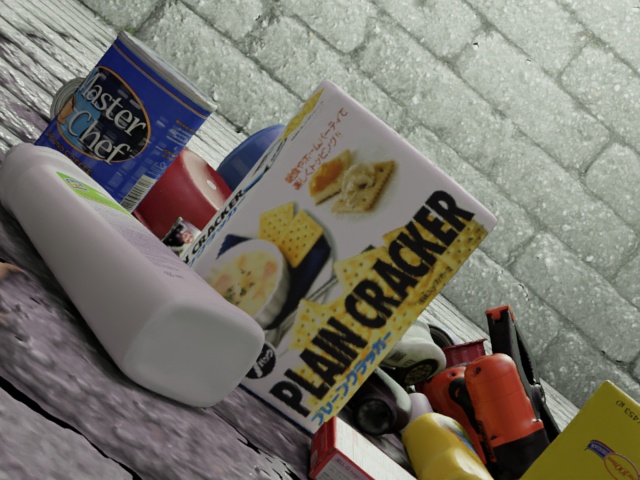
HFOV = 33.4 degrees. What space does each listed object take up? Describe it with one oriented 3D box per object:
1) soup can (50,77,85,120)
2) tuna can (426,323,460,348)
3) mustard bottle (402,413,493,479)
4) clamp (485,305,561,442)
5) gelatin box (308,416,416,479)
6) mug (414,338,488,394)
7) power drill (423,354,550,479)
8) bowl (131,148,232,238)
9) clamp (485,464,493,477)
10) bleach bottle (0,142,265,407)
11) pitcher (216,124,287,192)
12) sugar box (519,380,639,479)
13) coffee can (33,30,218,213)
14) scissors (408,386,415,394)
[{"bbox_3d":[-0.235,-0.129,1.160,0.069,0.068,0.102,42,7,27],"label":"soup can"},{"bbox_3d":[0.131,0.144,1.309,0.086,0.086,0.033,41,7,17],"label":"tuna can"},{"bbox_3d":[0.110,0.194,0.888,0.096,0.058,0.191,48,3,-13],"label":"mustard bottle"},{"bbox_3d":[0.216,0.174,1.119,0.210,0.036,0.164,70,22,-5],"label":"clamp"},{"bbox_3d":[0.033,0.168,0.741,0.089,0.030,0.073,39,7,-5],"label":"gelatin box"},{"bbox_3d":[0.143,0.155,1.136,0.117,0.093,0.081,28,48,-78],"label":"mug"},{"bbox_3d":[0.161,0.190,0.985,0.188,0.057,0.184,166,-94,-79],"label":"power drill"},{"bbox_3d":[-0.123,-0.036,1.025,0.162,0.055,0.162,49,13,-16],"label":"bowl"},{"bbox_3d":[0.206,0.257,1.150,0.171,0.039,0.120,38,4,2],"label":"clamp"},{"bbox_3d":[-0.144,0.006,0.713,0.251,0.068,0.102,41,5,41],"label":"bleach bottle"},{"bbox_3d":[-0.007,0.001,1.103,0.243,0.144,0.149,51,-21,10],"label":"pitcher"},{"bbox_3d":[0.177,0.192,0.735,0.093,0.176,0.048,41,4,19],"label":"sugar box"},{"bbox_3d":[-0.170,-0.091,0.905,0.103,0.140,0.103,39,6,-5],"label":"coffee can"},{"bbox_3d":[0.113,0.167,1.184,0.201,0.016,0.096,31,41,-52],"label":"scissors"}]
